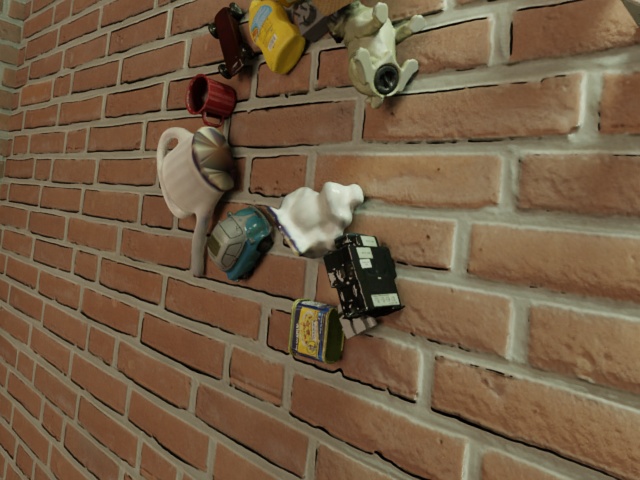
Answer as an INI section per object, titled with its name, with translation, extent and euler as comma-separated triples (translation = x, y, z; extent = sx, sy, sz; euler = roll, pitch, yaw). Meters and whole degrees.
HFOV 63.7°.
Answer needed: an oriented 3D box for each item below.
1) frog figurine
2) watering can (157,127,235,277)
[frog figurine]
translation = 0.003, -0.046, 0.913
extent = 0.160, 0.120, 0.140
euler = -32, 48, -4
[watering can]
translation = -0.274, -0.107, 1.165
extent = 0.221, 0.104, 0.350
euler = -27, 79, 38
